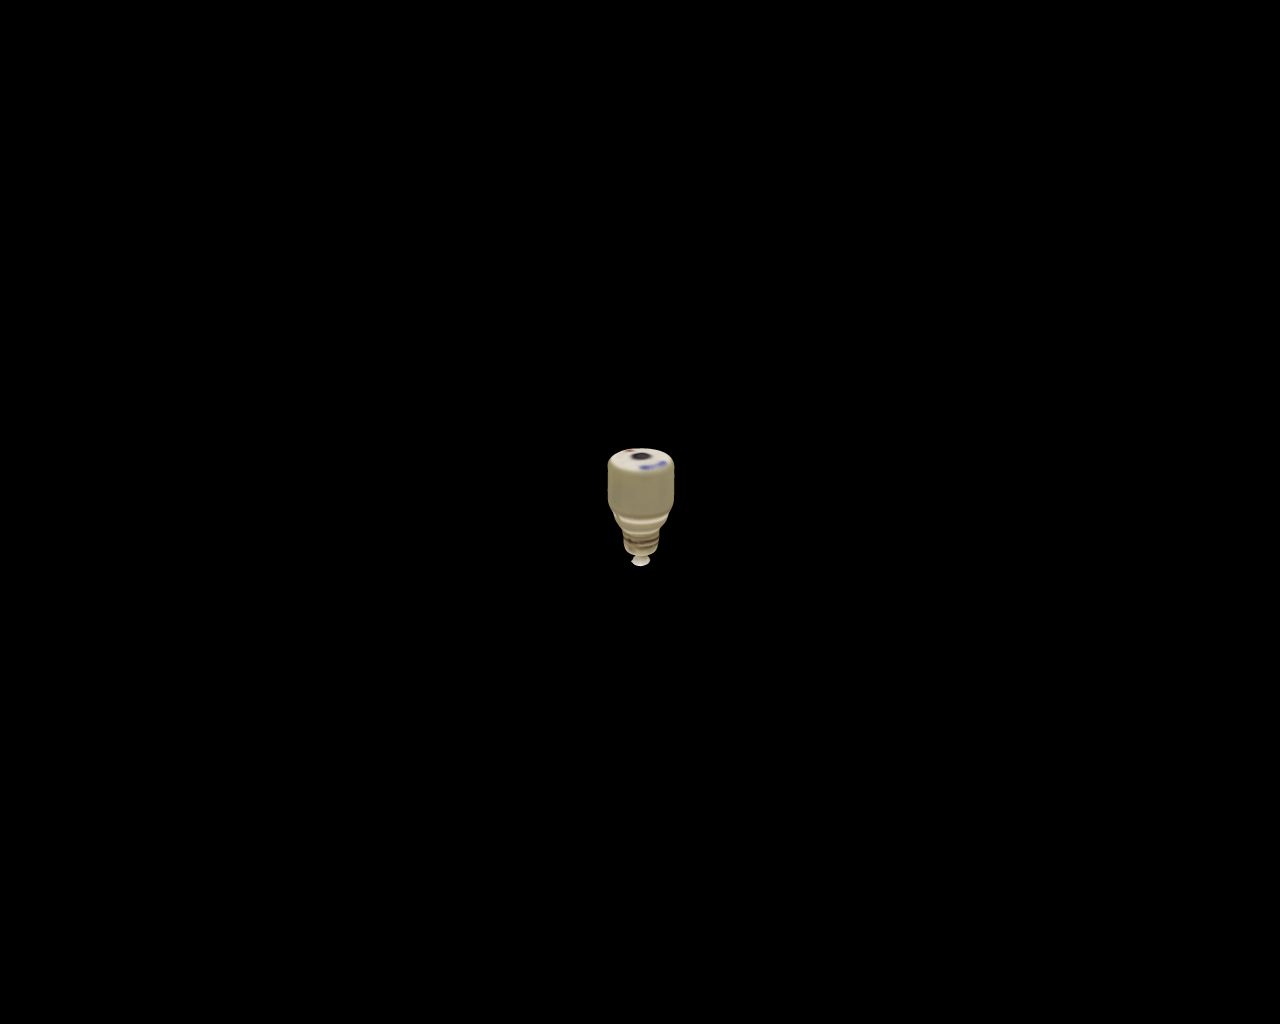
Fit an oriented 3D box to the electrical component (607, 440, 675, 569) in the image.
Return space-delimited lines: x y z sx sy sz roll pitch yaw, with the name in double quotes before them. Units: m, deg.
"electrical component" 0.001 -0.003 0.650 0.040 0.078 0.040 0 25 0
